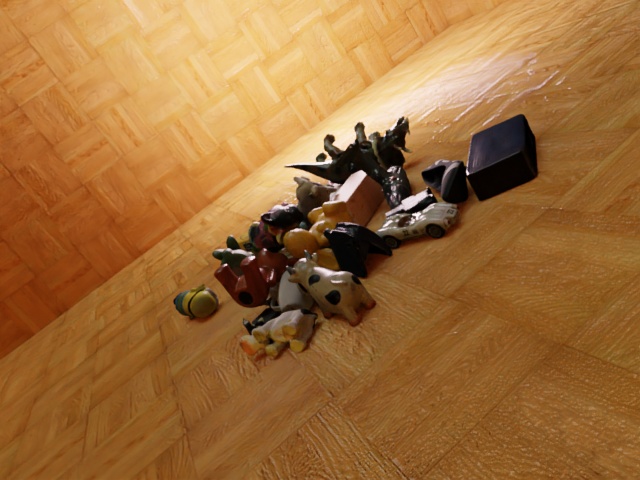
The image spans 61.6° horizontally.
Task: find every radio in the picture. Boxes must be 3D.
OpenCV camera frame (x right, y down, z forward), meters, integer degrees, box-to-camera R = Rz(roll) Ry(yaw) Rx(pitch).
[{"bbox_3d":[0.397,-0.185,1.171,0.131,0.073,0.230,-23,23,30],"label":"radio"}]

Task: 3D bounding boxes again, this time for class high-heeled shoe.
[{"bbox_3d":[0.267,-0.132,1.223,0.145,0.086,0.249,-6,17,33],"label":"high-heeled shoe"}]

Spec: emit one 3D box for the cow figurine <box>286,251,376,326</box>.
[{"bbox_3d":[0.010,0.091,1.065,0.085,0.127,0.195,-39,21,-22],"label":"cow figurine"}]

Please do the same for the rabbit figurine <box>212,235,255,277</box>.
[{"bbox_3d":[-0.237,0.074,1.547,0.121,0.159,0.170,-44,2,2],"label":"rabbit figurine"}]

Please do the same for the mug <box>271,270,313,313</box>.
[{"bbox_3d":[-0.063,0.125,1.180,0.110,0.080,0.107,-19,30,16],"label":"mug"}]

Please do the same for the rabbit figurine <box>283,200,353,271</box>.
[{"bbox_3d":[-0.009,0.002,1.277,0.173,0.162,0.122,-21,8,-36],"label":"rabbit figurine"}]

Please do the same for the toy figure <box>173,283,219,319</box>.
[{"bbox_3d":[-0.365,0.187,1.561,0.180,0.082,0.089,-9,44,43],"label":"toy figure"}]

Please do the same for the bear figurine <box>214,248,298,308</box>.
[{"bbox_3d":[-0.139,0.068,1.271,0.120,0.131,0.196,-15,23,31],"label":"bear figurine"}]

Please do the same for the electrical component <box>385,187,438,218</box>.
[{"bbox_3d":[0.213,-0.067,1.229,0.119,0.047,0.075,-32,18,10],"label":"electrical component"}]

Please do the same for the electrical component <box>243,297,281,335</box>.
[{"bbox_3d":[-0.129,0.178,1.220,0.102,0.045,0.078,-41,17,-18],"label":"electrical component"}]

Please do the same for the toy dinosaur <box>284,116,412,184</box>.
[{"bbox_3d":[0.097,-0.237,1.624,0.405,0.131,0.192,-26,54,12],"label":"toy dinosaur"}]

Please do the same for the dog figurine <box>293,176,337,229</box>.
[{"bbox_3d":[-0.035,-0.070,1.494,0.172,0.121,0.190,-24,-48,-76],"label":"dog figurine"}]

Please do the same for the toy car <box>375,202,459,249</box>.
[{"bbox_3d":[0.205,-0.033,1.145,0.202,0.056,0.073,-17,25,45],"label":"toy car"}]

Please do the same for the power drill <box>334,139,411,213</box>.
[{"bbox_3d":[0.144,-0.165,1.366,0.086,0.207,0.232,-60,-1,27],"label":"power drill"}]

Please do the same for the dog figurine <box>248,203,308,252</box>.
[{"bbox_3d":[-0.119,-0.024,1.370,0.191,0.108,0.219,-34,1,11],"label":"dog figurine"}]

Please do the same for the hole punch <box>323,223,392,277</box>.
[{"bbox_3d":[0.083,0.009,1.176,0.092,0.115,0.142,-32,16,-18],"label":"hole punch"}]

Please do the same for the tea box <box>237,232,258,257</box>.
[{"bbox_3d":[-0.181,0.021,1.626,0.170,0.098,0.068,-15,26,50],"label":"tea box"}]

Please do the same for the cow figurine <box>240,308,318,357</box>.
[{"bbox_3d":[-0.086,0.183,1.092,0.167,0.068,0.098,-17,19,35],"label":"cow figurine"}]
